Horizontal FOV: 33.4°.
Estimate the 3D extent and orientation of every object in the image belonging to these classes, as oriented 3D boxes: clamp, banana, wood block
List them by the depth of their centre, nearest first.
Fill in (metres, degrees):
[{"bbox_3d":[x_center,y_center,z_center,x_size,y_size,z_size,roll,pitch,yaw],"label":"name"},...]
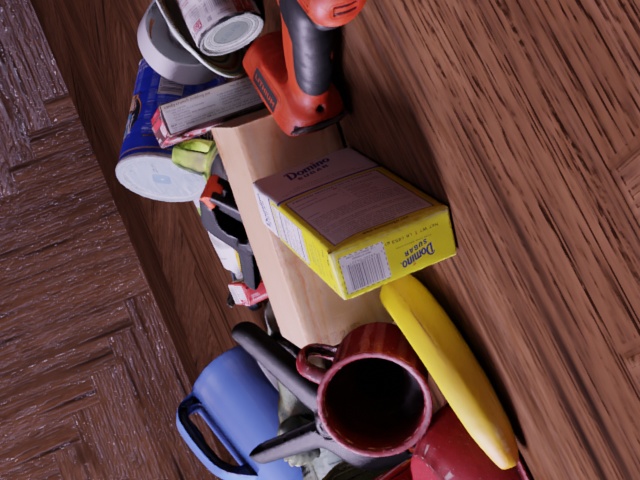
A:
[{"bbox_3d":[0.094,0.085,0.815,0.198,0.037,0.069,57,180,43],"label":"banana"},{"bbox_3d":[-0.014,-0.016,0.944,0.091,0.090,0.206,-161,51,-71],"label":"wood block"},{"bbox_3d":[0.007,0.157,0.995,0.210,0.036,0.164,5,121,31],"label":"clamp"},{"bbox_3d":[-0.067,0.000,1.038,0.120,0.039,0.171,-17,133,38],"label":"clamp"}]

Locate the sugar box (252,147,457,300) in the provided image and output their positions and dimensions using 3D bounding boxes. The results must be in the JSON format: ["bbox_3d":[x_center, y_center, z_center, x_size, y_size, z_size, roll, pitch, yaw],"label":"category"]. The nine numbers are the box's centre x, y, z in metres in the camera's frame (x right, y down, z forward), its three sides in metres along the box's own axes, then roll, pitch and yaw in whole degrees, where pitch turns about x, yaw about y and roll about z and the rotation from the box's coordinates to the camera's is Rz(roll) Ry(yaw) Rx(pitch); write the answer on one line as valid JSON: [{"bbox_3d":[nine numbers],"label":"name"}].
[{"bbox_3d":[0.021,-0.018,0.810,0.176,0.093,0.048,-140,32,-64],"label":"sugar box"}]

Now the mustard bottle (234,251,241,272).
[{"bbox_3d":[-0.099,-0.057,1.262,0.096,0.058,0.191,166,83,-81],"label":"mustard bottle"}]

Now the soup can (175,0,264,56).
[{"bbox_3d":[-0.102,-0.233,0.998,0.102,0.068,0.068,64,165,14],"label":"soup can"}]

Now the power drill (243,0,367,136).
[{"bbox_3d":[-0.028,-0.185,0.814,0.188,0.057,0.184,91,154,-56],"label":"power drill"}]

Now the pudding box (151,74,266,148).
[{"bbox_3d":[-0.113,-0.132,1.090,0.039,0.113,0.090,68,167,-4],"label":"pudding box"}]

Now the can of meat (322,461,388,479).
[{"bbox_3d":[0.062,0.268,1.075,0.102,0.057,0.084,-14,104,35],"label":"can of meat"}]

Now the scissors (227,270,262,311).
[{"bbox_3d":[-0.103,0.080,1.450,0.202,0.016,0.096,-100,-15,-66],"label":"scissors"}]

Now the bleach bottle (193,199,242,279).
[{"bbox_3d":[-0.139,-0.059,1.400,0.251,0.068,0.103,69,168,-11],"label":"bleach bottle"}]

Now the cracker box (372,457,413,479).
[{"bbox_3d":[0.063,0.309,0.982,0.164,0.072,0.214,56,142,8],"label":"cracker box"}]

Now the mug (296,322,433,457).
[{"bbox_3d":[0.037,0.115,0.882,0.081,0.117,0.093,-67,-5,-71],"label":"mug"}]

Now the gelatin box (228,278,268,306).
[{"bbox_3d":[-0.063,0.051,1.255,0.030,0.073,0.089,68,165,-3],"label":"gelatin box"}]

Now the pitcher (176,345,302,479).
[{"bbox_3d":[-0.067,0.264,1.404,0.243,0.149,0.144,48,-172,35],"label":"pitcher"}]

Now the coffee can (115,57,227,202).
[{"bbox_3d":[-0.165,-0.127,1.194,0.103,0.103,0.140,101,176,-65],"label":"coffee can"}]

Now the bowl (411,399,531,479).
[{"bbox_3d":[0.118,0.204,0.852,0.162,0.055,0.162,159,90,-76],"label":"bowl"}]
